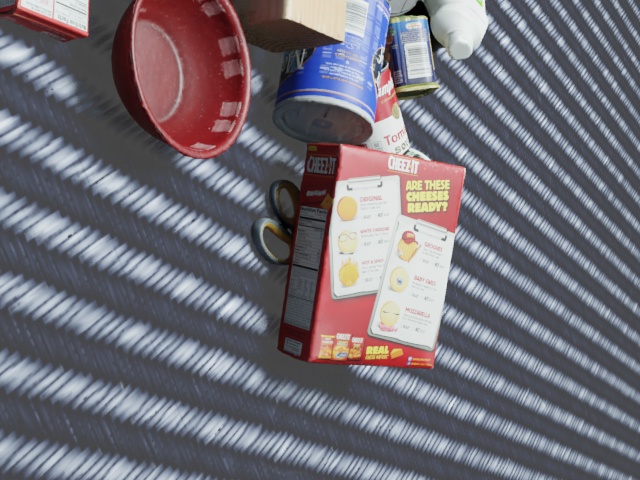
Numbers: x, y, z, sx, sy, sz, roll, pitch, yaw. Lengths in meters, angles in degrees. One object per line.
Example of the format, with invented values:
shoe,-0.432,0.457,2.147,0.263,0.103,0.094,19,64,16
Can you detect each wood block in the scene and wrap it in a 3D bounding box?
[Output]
wood block,-0.030,-0.290,0.996,0.090,0.090,0.206,10,82,-52

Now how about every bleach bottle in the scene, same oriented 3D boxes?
bleach bottle,0.151,-0.313,1.266,0.102,0.068,0.251,30,43,-32

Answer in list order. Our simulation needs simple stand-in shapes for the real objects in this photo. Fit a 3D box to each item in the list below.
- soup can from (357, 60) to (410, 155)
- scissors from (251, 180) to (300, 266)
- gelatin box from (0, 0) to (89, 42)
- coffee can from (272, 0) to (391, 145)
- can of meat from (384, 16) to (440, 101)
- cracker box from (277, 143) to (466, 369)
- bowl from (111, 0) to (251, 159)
soup can,0.055,-0.139,1.178,0.068,0.069,0.102,-47,126,-49
scissors,-0.007,0.001,1.114,0.201,0.016,0.096,24,68,-54
gelatin box,-0.208,-0.202,0.803,0.073,0.030,0.089,13,76,-58
coffee can,0.013,-0.179,1.082,0.102,0.103,0.140,34,59,-51
can of meat,0.097,-0.208,1.228,0.102,0.057,0.084,-174,-103,-83
cracker box,0.051,0.018,1.081,0.163,0.072,0.214,7,92,-35
bowl,-0.125,-0.146,0.904,0.161,0.055,0.162,9,80,-57
